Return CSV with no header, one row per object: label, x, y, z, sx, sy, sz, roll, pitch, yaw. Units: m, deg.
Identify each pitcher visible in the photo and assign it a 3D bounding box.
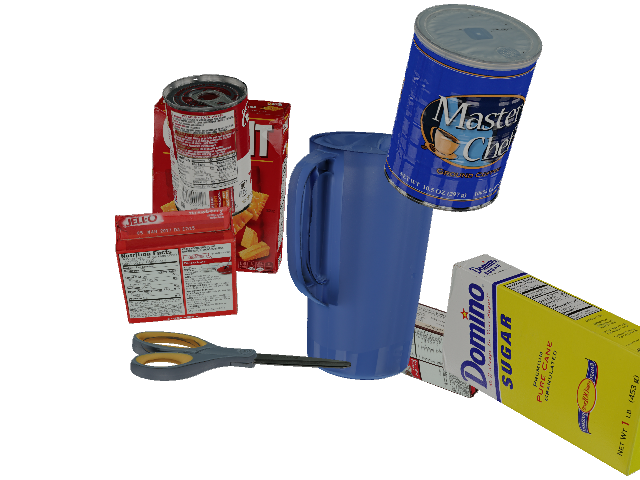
pitcher,0.039,0.014,1.080,0.149,0.243,0.145,4,14,0

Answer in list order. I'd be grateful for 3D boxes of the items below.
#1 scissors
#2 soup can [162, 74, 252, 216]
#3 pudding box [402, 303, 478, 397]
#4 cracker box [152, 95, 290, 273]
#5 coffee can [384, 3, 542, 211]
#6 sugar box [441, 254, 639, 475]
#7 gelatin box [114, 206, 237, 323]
scissors,-0.081,0.111,0.955,0.202,0.016,0.096,8,18,14
soup can,-0.091,-0.076,0.874,0.068,0.102,0.068,-1,31,0
pudding box,0.125,0.118,1.191,0.114,0.090,0.039,16,45,29
cracker box,-0.127,-0.069,1.349,0.164,0.214,0.072,5,22,2
coffee can,0.115,-0.110,0.885,0.102,0.140,0.103,7,36,-5
sugar box,0.166,0.084,0.768,0.048,0.093,0.176,-16,29,-40
gelatin box,-0.091,0.016,0.682,0.073,0.030,0.089,-5,-36,-7
